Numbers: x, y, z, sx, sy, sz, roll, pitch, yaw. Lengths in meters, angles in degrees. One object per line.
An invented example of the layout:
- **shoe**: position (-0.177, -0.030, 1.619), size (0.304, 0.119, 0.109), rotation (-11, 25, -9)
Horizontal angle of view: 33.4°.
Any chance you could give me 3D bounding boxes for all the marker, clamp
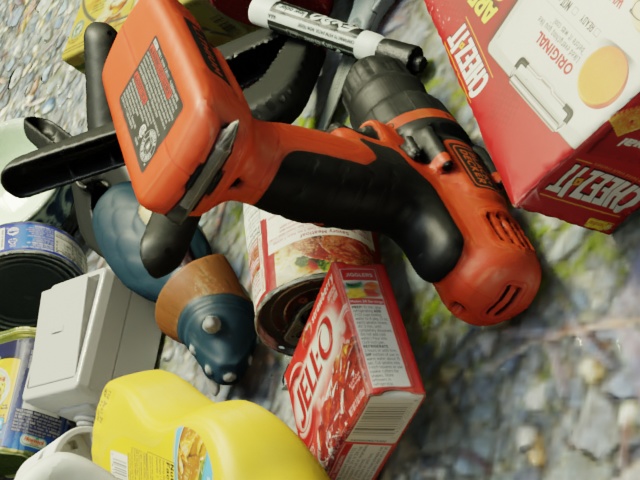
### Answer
- **marker**: position (0.010, -0.119, 0.621), size (0.121, 0.020, 0.020), rotation (25, 84, 30)
- **clamp**: position (-0.154, -0.048, 0.728), size (0.120, 0.039, 0.171), rotation (-35, 67, 48)
- **clamp**: position (-0.068, -0.063, 0.623), size (0.209, 0.036, 0.165), rotation (-37, 42, -19)

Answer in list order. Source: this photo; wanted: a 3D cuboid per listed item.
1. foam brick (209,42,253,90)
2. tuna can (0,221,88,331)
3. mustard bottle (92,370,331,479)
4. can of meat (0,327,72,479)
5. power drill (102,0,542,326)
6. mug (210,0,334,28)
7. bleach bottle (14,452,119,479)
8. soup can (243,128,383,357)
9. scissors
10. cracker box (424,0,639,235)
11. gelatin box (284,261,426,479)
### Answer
- **foam brick**: position (-0.090, -0.100, 0.728), size (0.078, 0.051, 0.053), rotation (10, 73, 51)
- **tuna can**: position (-0.204, 0.028, 0.742), size (0.086, 0.086, 0.034), rotation (-39, 40, 24)
- **mustard bottle**: position (-0.043, 0.120, 0.490), size (0.192, 0.058, 0.096), rotation (4, 101, 57)
- **can of meat**: position (-0.205, 0.111, 0.711), size (0.102, 0.057, 0.084), rotation (-16, 56, 42)
- **power drill**: position (0.000, -0.049, 0.485), size (0.057, 0.187, 0.184), rotation (-56, 38, 27)
- **mug**: position (-0.021, -0.187, 0.671), size (0.117, 0.093, 0.081), rotation (-11, 68, 57)
- **bleach bottle**: position (-0.137, 0.160, 0.522), size (0.068, 0.102, 0.251), rotation (-56, 13, -27)
- **soup can**: position (-0.004, 0.001, 0.549), size (0.069, 0.068, 0.102), rotation (-35, 43, 28)
- **scissors**: position (0.039, -0.135, 0.636), size (0.096, 0.016, 0.201), rotation (-14, 56, 43)
- **cracker box**: position (0.145, -0.131, 0.431), size (0.214, 0.072, 0.164), rotation (-46, 44, 35)
- **gelatin box**: position (0.012, 0.066, 0.488), size (0.089, 0.030, 0.073), rotation (113, 152, -43)
